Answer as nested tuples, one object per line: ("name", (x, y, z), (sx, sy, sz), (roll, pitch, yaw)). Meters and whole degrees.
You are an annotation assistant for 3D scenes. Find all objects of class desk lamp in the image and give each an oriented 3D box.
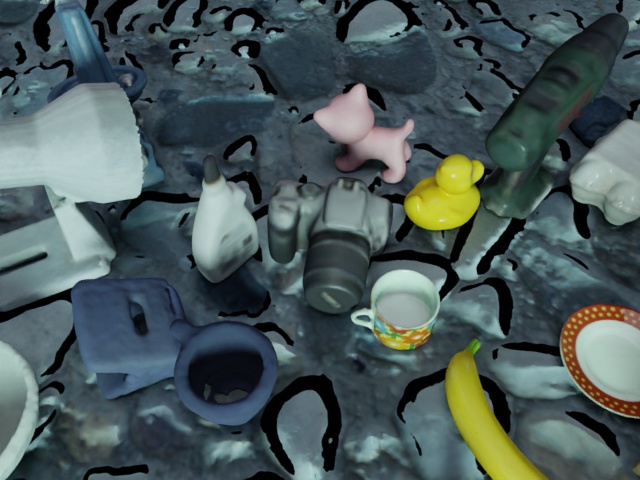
("desk lamp", (-0.275, -0.047, 0.590), (0.203, 0.214, 0.117), (-24, 58, -18))

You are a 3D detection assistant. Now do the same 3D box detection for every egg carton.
("egg carton", (0.396, -0.090, 0.736), (0.150, 0.069, 0.107), (-37, 63, -25))

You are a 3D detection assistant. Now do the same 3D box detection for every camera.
("camera", (0.006, 0.002, 0.635), (0.143, 0.101, 0.137), (8, 54, 4))

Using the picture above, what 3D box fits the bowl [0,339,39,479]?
("bowl", (-0.329, 0.173, 0.514), (0.167, 0.075, 0.167), (1, 54, -1))

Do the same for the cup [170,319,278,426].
("cup", (-0.094, 0.129, 0.542), (0.117, 0.095, 0.092), (34, 60, 21))

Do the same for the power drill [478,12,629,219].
("power drill", (0.264, -0.132, 0.676), (0.075, 0.208, 0.230), (35, 60, 21))

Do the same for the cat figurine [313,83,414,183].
("cat figurine", (0.058, -0.142, 0.732), (0.127, 0.118, 0.067), (11, 54, 6))

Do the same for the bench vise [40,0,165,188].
("bench vise", (-0.248, -0.179, 0.683), (0.207, 0.220, 0.122), (37, 61, 22))

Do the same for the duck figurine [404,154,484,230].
("duck figurine", (0.154, -0.065, 0.699), (0.105, 0.086, 0.077), (-20, 57, -16))

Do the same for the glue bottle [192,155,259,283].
("glue bottle", (-0.105, -0.027, 0.607), (0.037, 0.173, 0.078), (37, 61, 23))

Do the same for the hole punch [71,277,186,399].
("hole punch", (-0.186, 0.086, 0.572), (0.101, 0.091, 0.108), (-17, 56, -14))
